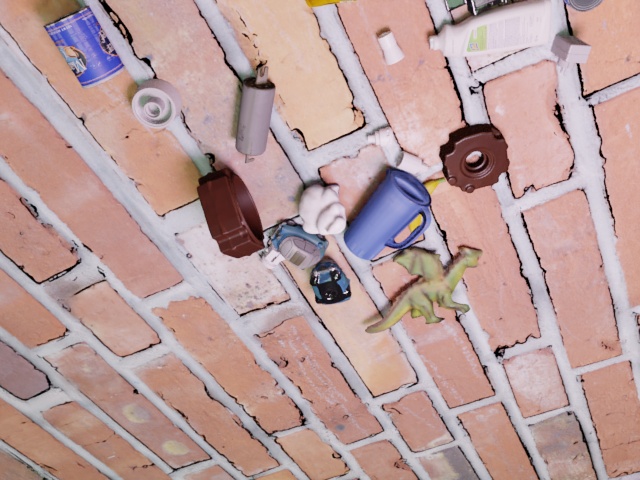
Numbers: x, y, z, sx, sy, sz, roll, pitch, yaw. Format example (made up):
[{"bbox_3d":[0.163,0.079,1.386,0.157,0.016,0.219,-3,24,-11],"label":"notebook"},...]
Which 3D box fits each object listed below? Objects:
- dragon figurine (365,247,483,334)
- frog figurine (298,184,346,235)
[{"bbox_3d":[0.290,0.129,1.517,0.409,0.124,0.240,-20,105,9],"label":"dragon figurine"},{"bbox_3d":[0.004,-0.066,1.313,0.122,0.163,0.135,30,119,-20],"label":"frog figurine"}]
